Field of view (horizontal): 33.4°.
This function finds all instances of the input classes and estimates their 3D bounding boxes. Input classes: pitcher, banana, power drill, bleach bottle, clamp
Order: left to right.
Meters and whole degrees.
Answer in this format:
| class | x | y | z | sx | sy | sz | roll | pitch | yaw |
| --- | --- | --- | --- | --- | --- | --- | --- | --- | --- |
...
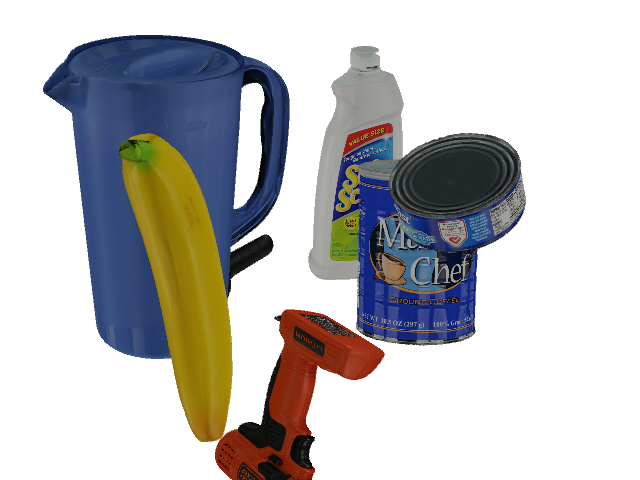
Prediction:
| class | x | y | z | sx | sy | sz | roll | pitch | yaw |
| --- | --- | --- | --- | --- | --- | --- | --- | --- | --- |
| pitcher | -0.118 | -0.035 | 0.847 | 0.149 | 0.243 | 0.144 | 12 | 27 | 18 |
| banana | -0.078 | 0.018 | 0.579 | 0.037 | 0.198 | 0.069 | -1 | 34 | 16 |
| clamp | -0.125 | 0.038 | 1.241 | 0.120 | 0.039 | 0.171 | -2 | 39 | 13 |
| power drill | -0.011 | 0.170 | 0.967 | 0.057 | 0.188 | 0.185 | 13 | 12 | -46 |
| bleach bottle | 0.038 | -0.083 | 1.155 | 0.102 | 0.251 | 0.068 | -3 | 25 | -7 |

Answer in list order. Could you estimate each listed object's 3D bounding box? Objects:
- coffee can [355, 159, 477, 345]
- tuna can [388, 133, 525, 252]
| class | x | y | z | sx | sy | sz | roll | pitch | yaw |
| --- | --- | --- | --- | --- | --- | --- | --- | --- | --- |
| coffee can | 0.082 | 0.007 | 0.898 | 0.103 | 0.140 | 0.103 | 1 | 11 | 0 |
| tuna can | 0.090 | -0.032 | 0.696 | 0.086 | 0.034 | 0.086 | -12 | 39 | 9 |
